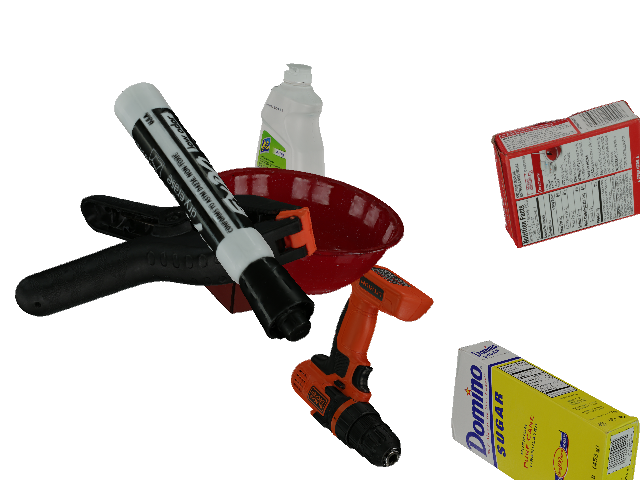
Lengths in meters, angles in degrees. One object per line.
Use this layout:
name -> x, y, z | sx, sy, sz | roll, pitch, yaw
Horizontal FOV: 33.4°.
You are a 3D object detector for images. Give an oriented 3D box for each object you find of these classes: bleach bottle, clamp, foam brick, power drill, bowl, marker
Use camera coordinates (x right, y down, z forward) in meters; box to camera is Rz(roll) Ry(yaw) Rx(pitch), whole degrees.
bleach bottle -> -0.032, -0.070, 1.201 | 0.067, 0.251, 0.103 | -8, 23, -40
clamp -> -0.092, 0.006, 0.627 | 0.172, 0.039, 0.120 | -3, 35, 22
foam brick -> -0.080, 0.026, 1.027 | 0.052, 0.051, 0.078 | -10, 32, -31
power drill -> 0.052, 0.131, 1.172 | 0.057, 0.188, 0.185 | 13, 15, -41
bowl -> -0.019, -0.002, 0.832 | 0.162, 0.055, 0.162 | 10, 22, -5
marker -> -0.038, -0.011, 0.378 | 0.020, 0.020, 0.121 | 0, 44, -48

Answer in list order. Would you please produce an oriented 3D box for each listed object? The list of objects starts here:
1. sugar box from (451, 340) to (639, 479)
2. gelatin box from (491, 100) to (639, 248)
sugar box -> 0.183, 0.160, 0.898 | 0.048, 0.093, 0.176 | -11, 22, -35
gelatin box -> 0.159, -0.042, 0.681 | 0.089, 0.073, 0.030 | -15, 35, 1
